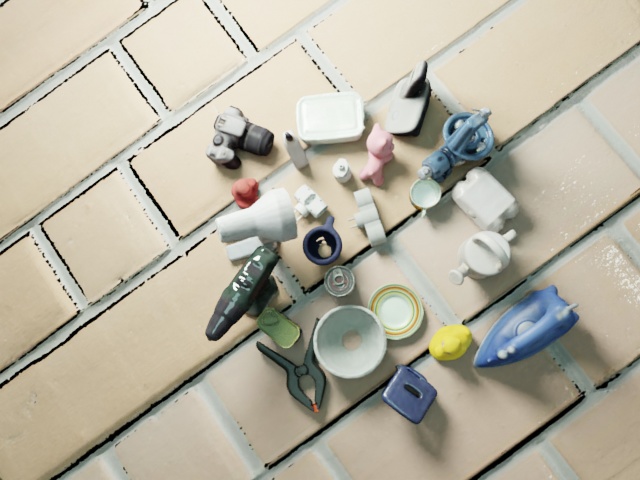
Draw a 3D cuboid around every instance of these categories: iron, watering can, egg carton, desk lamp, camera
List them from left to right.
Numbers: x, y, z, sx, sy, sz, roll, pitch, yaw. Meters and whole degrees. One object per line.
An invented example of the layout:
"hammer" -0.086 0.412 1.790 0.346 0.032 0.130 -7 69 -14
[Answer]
"camera" -0.190 -0.241 1.391 0.136 0.101 0.143 21 85 7
"desk lamp" -0.144 -0.029 1.304 0.203 0.213 0.118 -18 81 2
"watering can" 0.363 0.037 1.264 0.101 0.194 0.173 30 86 8
"egg carton" 0.386 -0.092 1.342 0.107 0.069 0.150 -44 82 -2
"iron" 0.453 0.209 1.262 0.258 0.141 0.118 -37 81 -1

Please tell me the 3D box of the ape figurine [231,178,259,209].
"ape figurine" -0.181 -0.118 1.379 0.076 0.092 0.078 38 87 8

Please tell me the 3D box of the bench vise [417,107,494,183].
"bench vise" 0.318 -0.208 1.286 0.121 0.220 0.207 32 86 8

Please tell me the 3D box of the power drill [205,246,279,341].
"power drill" -0.163 0.124 1.288 0.075 0.208 0.230 30 86 8

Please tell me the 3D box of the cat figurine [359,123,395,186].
"cat figurine" 0.136 -0.203 1.352 0.067 0.118 0.128 17 84 7

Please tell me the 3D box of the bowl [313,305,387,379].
"bowl" 0.070 0.234 1.323 0.167 0.075 0.167 -1 83 5

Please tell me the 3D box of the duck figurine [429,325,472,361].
"duck figurine" 0.300 0.234 1.299 0.104 0.086 0.077 -31 81 0

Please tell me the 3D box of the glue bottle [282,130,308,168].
"glue bottle" -0.064 -0.223 1.342 0.037 0.173 0.078 -26 81 1

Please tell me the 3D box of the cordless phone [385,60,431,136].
"cordless phone" 0.208 -0.327 1.328 0.094 0.185 0.148 13 84 7

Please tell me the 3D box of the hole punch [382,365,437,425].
"hole punch" 0.200 0.345 1.291 0.108 0.091 0.101 35 87 8

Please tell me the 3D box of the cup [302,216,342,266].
"cup" 0.012 0.005 1.347 0.091 0.095 0.118 16 84 7
